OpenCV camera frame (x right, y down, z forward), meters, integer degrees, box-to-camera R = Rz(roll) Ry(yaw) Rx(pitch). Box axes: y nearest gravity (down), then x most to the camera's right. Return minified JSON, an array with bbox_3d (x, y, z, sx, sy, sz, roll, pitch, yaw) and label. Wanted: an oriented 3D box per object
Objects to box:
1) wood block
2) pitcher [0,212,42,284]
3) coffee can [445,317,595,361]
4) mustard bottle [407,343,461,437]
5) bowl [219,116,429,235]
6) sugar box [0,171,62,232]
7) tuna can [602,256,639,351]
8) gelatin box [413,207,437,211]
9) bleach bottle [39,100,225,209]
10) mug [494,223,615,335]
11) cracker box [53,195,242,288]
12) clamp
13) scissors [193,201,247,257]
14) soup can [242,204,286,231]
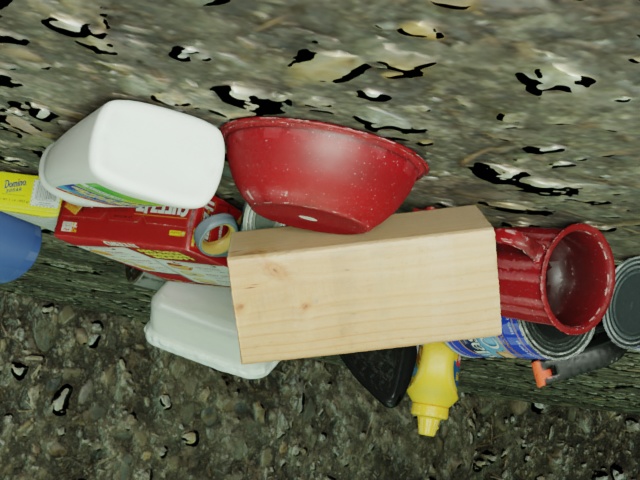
[{"bbox_3d":[0.034,0.034,0.861,0.206,0.090,0.091,-7,-165,0],"label":"wood block"},{"bbox_3d":[-0.412,-0.010,1.173,0.149,0.145,0.242,6,173,11],"label":"pitcher"},{"bbox_3d":[0.197,0.071,1.092,0.102,0.103,0.141,15,169,-27],"label":"coffee can"},{"bbox_3d":[0.133,0.122,1.189,0.058,0.191,0.096,9,171,5],"label":"mustard bottle"},{"bbox_3d":[-0.002,-0.041,0.802,0.162,0.055,0.162,11,170,2],"label":"bowl"},{"bbox_3d":[-0.274,-0.032,1.175,0.093,0.048,0.176,8,173,19],"label":"sugar box"},{"bbox_3d":[0.298,0.059,0.973,0.033,0.086,0.086,12,170,-23],"label":"tuna can"},{"bbox_3d":[0.119,0.016,0.951,0.089,0.073,0.030,18,167,-33],"label":"gelatin box"},{"bbox_3d":[-0.166,-0.057,0.868,0.102,0.068,0.251,16,171,-23],"label":"bleach bottle"},{"bbox_3d":[0.183,0.025,0.909,0.117,0.093,0.082,34,163,-33],"label":"mug"},{"bbox_3d":[-0.145,-0.004,1.124,0.164,0.072,0.213,5,168,26],"label":"cracker box"},{"bbox_3d":[0.308,0.103,1.126,0.209,0.036,0.165,-22,-172,-39],"label":"clamp"},{"bbox_3d":[-0.087,0.020,1.032,0.096,0.016,0.202,-16,151,-28],"label":"scissors"},{"bbox_3d":[-0.009,-0.010,0.949,0.102,0.068,0.069,18,168,-35],"label":"soup can"}]
